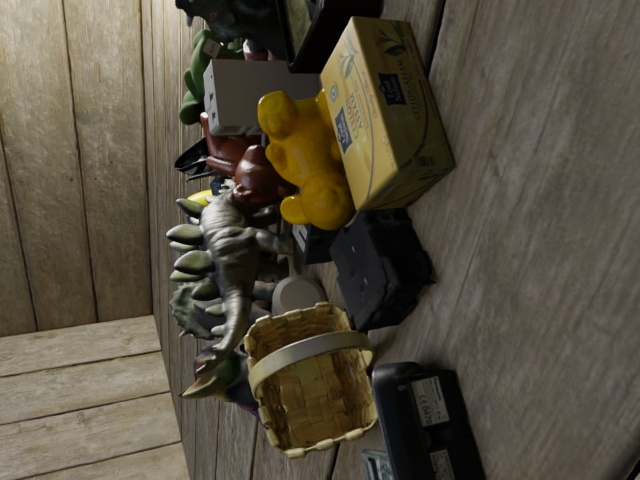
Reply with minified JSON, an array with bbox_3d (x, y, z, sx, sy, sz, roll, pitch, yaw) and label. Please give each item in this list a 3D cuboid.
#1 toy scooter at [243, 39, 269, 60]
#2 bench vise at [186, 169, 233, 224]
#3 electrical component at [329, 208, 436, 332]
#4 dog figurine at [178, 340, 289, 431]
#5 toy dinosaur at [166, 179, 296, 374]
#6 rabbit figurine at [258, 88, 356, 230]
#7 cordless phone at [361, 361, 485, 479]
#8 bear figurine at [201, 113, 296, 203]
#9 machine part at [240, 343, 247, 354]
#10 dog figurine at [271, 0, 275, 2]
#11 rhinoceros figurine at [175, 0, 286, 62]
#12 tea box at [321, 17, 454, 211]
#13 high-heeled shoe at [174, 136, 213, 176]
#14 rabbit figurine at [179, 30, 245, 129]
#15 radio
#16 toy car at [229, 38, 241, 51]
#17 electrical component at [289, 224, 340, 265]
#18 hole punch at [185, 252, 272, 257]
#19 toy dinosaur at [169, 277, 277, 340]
[{"bbox_3d":[-0.099,-0.245,0.889,0.135,0.075,0.184,115,144,-55],"label":"toy scooter"},{"bbox_3d":[-0.227,-0.044,1.155,0.241,0.129,0.223,1,117,49],"label":"bench vise"},{"bbox_3d":[0.062,0.034,0.601,0.134,0.058,0.115,116,143,-51],"label":"electrical component"},{"bbox_3d":[-0.107,0.247,0.846,0.108,0.219,0.191,143,119,-68],"label":"dog figurine"},{"bbox_3d":[-0.143,0.021,0.867,0.472,0.199,0.104,-111,23,-52],"label":"toy dinosaur"},{"bbox_3d":[-0.008,-0.080,0.657,0.162,0.122,0.173,108,147,-53],"label":"rabbit figurine"},{"bbox_3d":[0.079,0.209,0.576,0.184,0.089,0.146,129,130,-65],"label":"cordless phone"},{"bbox_3d":[-0.123,-0.141,0.906,0.196,0.120,0.131,-139,45,-58],"label":"bear figurine"},{"bbox_3d":[-0.092,0.206,0.997,0.139,0.084,0.039,-21,46,57],"label":"machine part"},{"bbox_3d":[-0.072,-0.415,0.780,0.172,0.121,0.190,-145,38,-65],"label":"dog figurine"},{"bbox_3d":[-0.105,-0.309,0.750,0.073,0.190,0.112,144,144,-65],"label":"rhinoceros figurine"},{"bbox_3d":[0.062,-0.125,0.545,0.098,0.068,0.169,131,128,-59],"label":"tea box"},{"bbox_3d":[-0.210,-0.204,1.067,0.248,0.145,0.086,125,134,-59],"label":"high-heeled shoe"},{"bbox_3d":[-0.205,-0.272,1.013,0.170,0.121,0.159,-39,41,52],"label":"rabbit figurine"},{"bbox_3d":[-0.005,-0.329,0.644,0.131,0.073,0.229,142,119,-64],"label":"radio"},{"bbox_3d":[-0.181,-0.390,1.067,0.074,0.056,0.201,-137,46,-57],"label":"toy car"},{"bbox_3d":[-0.002,-0.002,0.754,0.119,0.048,0.074,-119,31,-45],"label":"electrical component"},{"bbox_3d":[-0.180,0.029,1.032,0.142,0.092,0.115,-13,120,32],"label":"hole punch"},{"bbox_3d":[-0.169,0.129,0.998,0.405,0.192,0.131,160,101,-68],"label":"toy dinosaur"}]
